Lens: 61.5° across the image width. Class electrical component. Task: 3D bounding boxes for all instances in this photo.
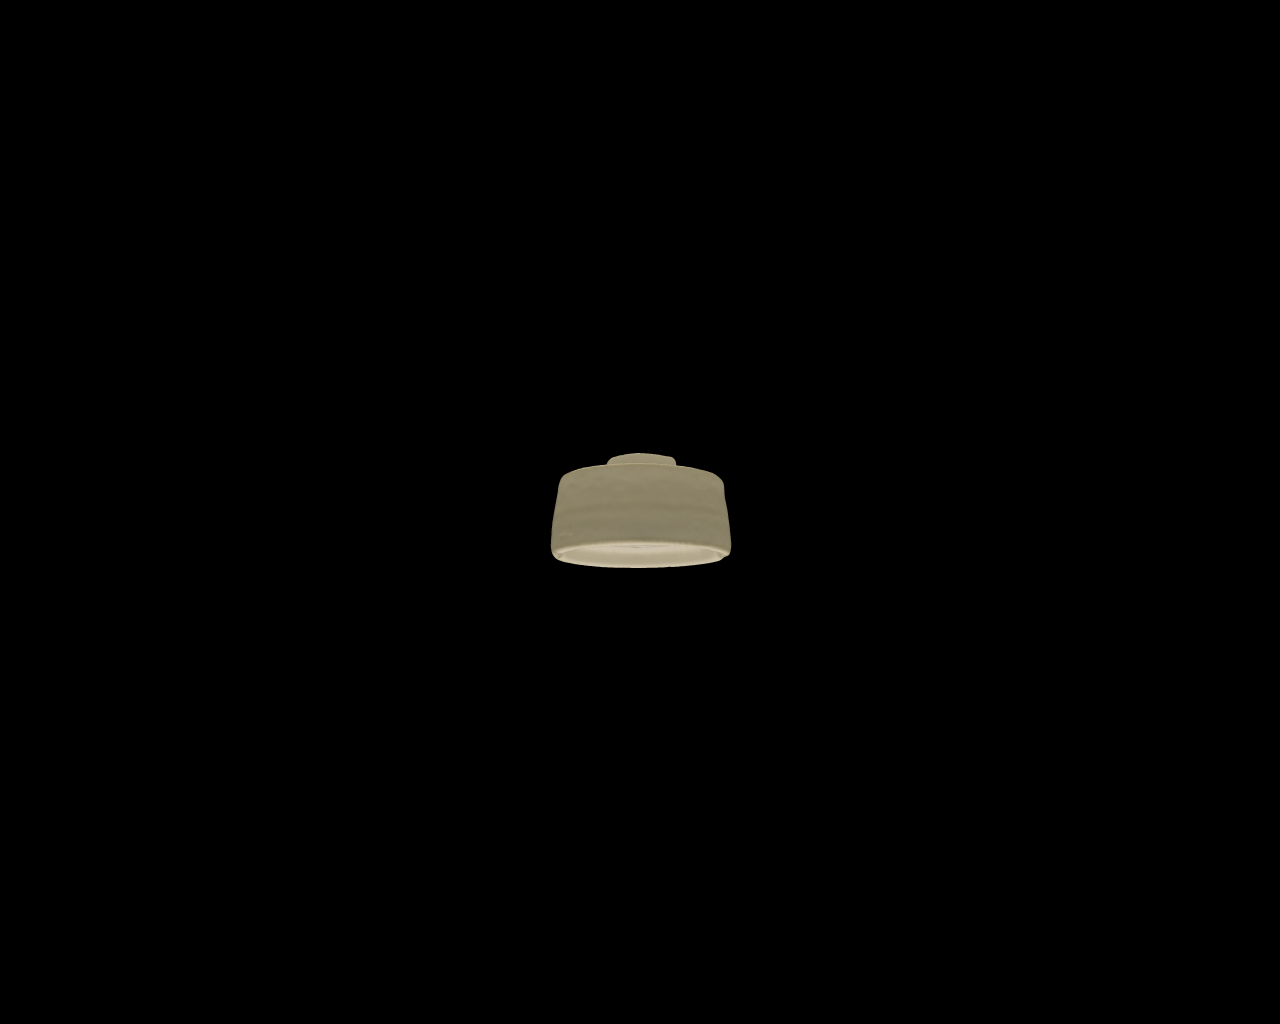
[{"bbox_3d":[0.001,-0.003,0.650,0.108,0.060,0.108,0,-10,0],"label":"electrical component"}]
